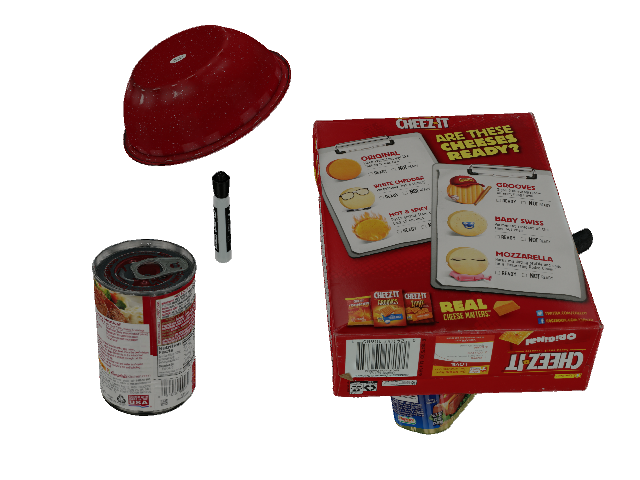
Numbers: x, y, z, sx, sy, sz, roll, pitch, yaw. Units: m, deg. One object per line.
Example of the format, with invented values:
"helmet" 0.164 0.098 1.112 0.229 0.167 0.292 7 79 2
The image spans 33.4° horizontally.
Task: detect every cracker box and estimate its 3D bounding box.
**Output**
"cracker box" 0.082 0.005 0.725 0.164 0.072 0.213 -2 43 -2

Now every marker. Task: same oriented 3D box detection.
"marker" -0.107 -0.025 1.157 0.020 0.121 0.020 2 42 -2

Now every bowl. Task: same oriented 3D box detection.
"bowl" -0.109 -0.135 0.912 0.162 0.055 0.162 -18 38 14

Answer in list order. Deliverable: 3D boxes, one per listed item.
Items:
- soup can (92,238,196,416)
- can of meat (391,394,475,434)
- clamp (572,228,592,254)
"soup can" -0.118 0.059 0.726 0.068 0.102 0.068 3 30 -2
"can of meat" 0.098 0.107 0.925 0.058 0.084 0.101 5 25 33
"clamp" 0.199 0.019 1.123 0.120 0.039 0.171 25 48 27
